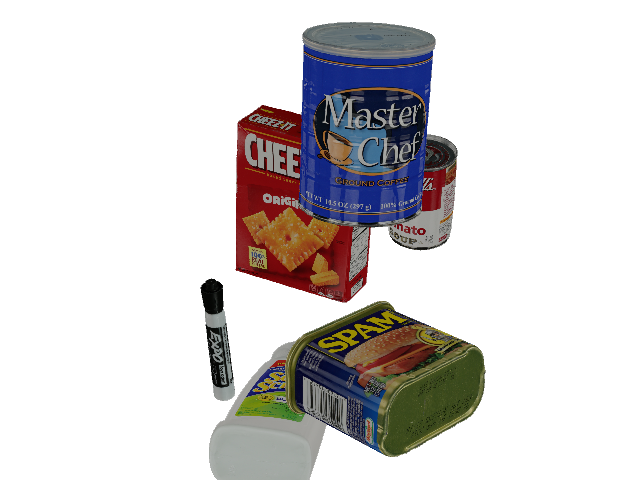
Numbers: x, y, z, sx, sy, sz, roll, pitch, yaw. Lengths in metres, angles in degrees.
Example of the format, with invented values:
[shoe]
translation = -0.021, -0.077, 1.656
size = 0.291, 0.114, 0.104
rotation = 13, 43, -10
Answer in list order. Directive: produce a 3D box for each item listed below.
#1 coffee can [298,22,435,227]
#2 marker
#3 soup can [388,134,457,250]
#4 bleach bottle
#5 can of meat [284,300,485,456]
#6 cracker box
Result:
[coffee can]
translation = 0.035, -0.094, 0.847
size = 0.103, 0.140, 0.103
rotation = 2, 22, -1
[marker]
translation = -0.088, 0.085, 0.914
size = 0.020, 0.121, 0.020
rotation = -2, 32, 1
[soup can]
translation = 0.104, -0.050, 1.102
size = 0.068, 0.102, 0.068
rotation = 0, 37, 0
[bleach bottle]
translation = -0.040, 0.165, 1.112
size = 0.102, 0.068, 0.250
rotation = 5, 19, 5
[can of meat]
translation = 0.043, 0.087, 0.677
size = 0.101, 0.057, 0.084
rotation = -20, 30, -40
[cracker box]
translation = -0.022, -0.043, 1.329
size = 0.164, 0.214, 0.072
rotation = 17, 33, 22
